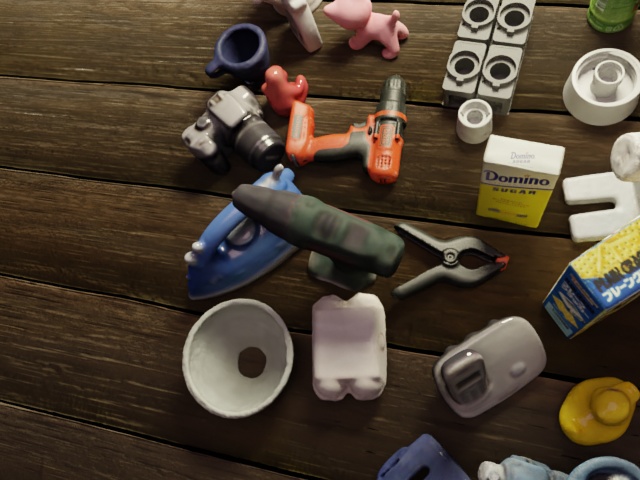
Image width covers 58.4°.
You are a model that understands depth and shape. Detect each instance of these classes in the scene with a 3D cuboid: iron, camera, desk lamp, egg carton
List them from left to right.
[{"bbox_3d":[-0.136,-0.168,0.941,0.143,0.101,0.136,-44,68,-3],"label":"camera"},{"bbox_3d":[-0.124,-0.009,0.864,0.258,0.142,0.118,-42,68,-3],"label":"iron"},{"bbox_3d":[0.041,0.151,0.812,0.107,0.069,0.150,-6,71,11],"label":"egg carton"},{"bbox_3d":[0.434,-0.078,0.718,0.203,0.214,0.118,-7,71,11],"label":"desk lamp"}]

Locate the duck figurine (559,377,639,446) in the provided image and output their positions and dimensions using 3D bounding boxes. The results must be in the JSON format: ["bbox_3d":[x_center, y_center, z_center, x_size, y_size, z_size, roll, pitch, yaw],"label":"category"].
[{"bbox_3d":[0.351,0.212,0.712,0.104,0.086,0.077,-36,68,0],"label":"duck figurine"}]

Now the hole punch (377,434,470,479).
[{"bbox_3d":[0.128,0.313,0.728,0.109,0.091,0.101,-44,68,-3],"label":"hole punch"}]

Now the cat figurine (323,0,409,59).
[{"bbox_3d":[0.076,-0.370,0.948,0.127,0.118,0.067,18,77,18],"label":"cat figurine"}]

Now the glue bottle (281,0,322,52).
[{"bbox_3d":[-0.040,-0.393,0.953,0.037,0.173,0.078,-32,68,2],"label":"glue bottle"}]

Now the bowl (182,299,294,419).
[{"bbox_3d":[-0.110,0.174,0.837,0.167,0.075,0.167,-4,72,12],"label":"bowl"}]

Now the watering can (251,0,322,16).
[{"bbox_3d":[-0.063,-0.475,0.974,0.100,0.194,0.173,4,73,15],"label":"watering can"}]

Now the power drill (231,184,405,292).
[{"bbox_3d":[0.007,0.003,0.794,0.229,0.209,0.076,18,77,18],"label":"power drill"}]

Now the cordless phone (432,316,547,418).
[{"bbox_3d":[0.211,0.151,0.711,0.147,0.185,0.094,-36,68,0],"label":"cordless phone"}]

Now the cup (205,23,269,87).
[{"bbox_3d":[-0.134,-0.300,0.987,0.118,0.095,0.091,-35,68,0],"label":"cup"}]

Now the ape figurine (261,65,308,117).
[{"bbox_3d":[-0.064,-0.256,0.958,0.077,0.092,0.076,9,75,16],"label":"ape figurine"}]

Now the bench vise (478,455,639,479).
[{"bbox_3d":[0.284,0.303,0.626,0.207,0.220,0.121,-5,71,12],"label":"bench vise"}]
